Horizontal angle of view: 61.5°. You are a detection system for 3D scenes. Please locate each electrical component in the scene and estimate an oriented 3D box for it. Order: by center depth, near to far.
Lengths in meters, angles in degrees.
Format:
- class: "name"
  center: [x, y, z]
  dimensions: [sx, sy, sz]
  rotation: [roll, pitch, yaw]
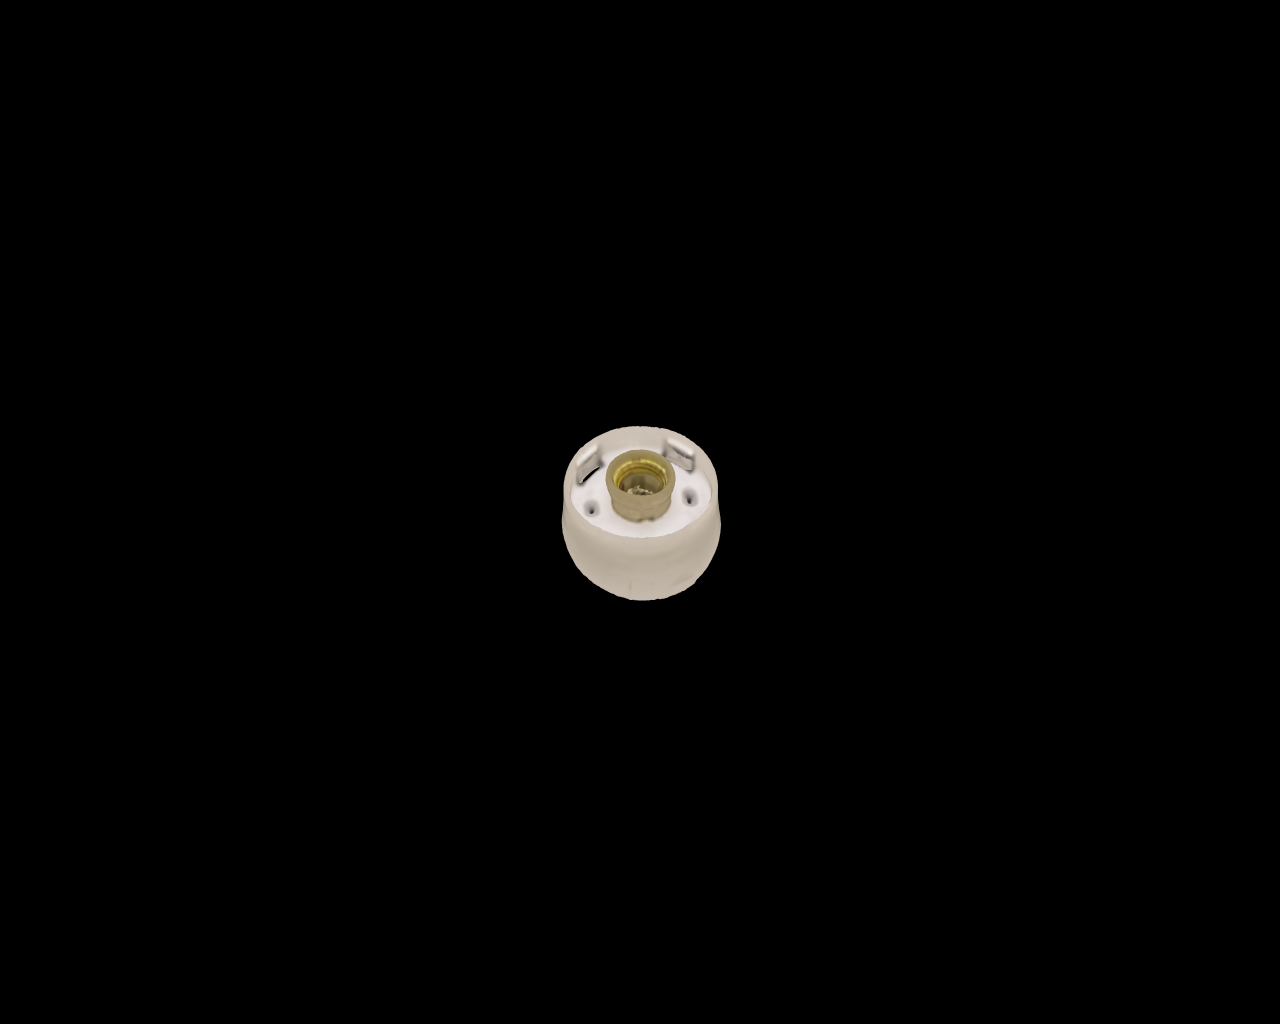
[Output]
- class: "electrical component"
  center: [0.001, -0.003, 0.650]
  dimensions: [0.099, 0.099, 0.064]
  rotation: [0, -39, 0]
